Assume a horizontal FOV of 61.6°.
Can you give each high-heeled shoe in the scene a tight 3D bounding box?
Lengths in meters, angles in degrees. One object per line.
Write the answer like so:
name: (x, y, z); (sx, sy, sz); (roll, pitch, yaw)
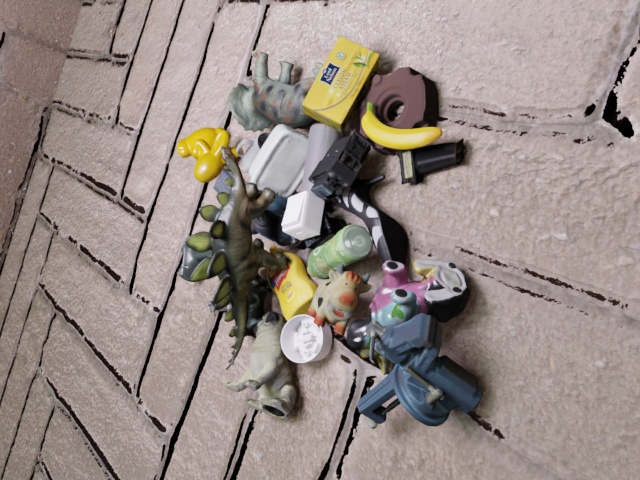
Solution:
high-heeled shoe: (0.088, -0.022, 1.073); (0.145, 0.086, 0.249); (-27, 57, 39)

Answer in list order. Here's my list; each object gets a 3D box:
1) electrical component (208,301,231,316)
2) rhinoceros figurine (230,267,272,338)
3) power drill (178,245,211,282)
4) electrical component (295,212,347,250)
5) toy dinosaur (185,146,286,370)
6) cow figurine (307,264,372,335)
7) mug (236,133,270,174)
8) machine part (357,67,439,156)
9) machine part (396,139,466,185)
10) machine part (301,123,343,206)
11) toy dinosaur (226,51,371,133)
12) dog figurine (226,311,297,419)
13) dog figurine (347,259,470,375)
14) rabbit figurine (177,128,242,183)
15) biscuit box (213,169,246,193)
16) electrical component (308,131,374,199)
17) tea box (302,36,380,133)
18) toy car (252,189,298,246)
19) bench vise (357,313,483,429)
electrical component: (-0.238, 0.156, 1.359); (0.102, 0.045, 0.078); (-4, 79, 43)
rhinoceros figurine: (-0.164, 0.135, 1.253); (0.073, 0.112, 0.190); (155, 106, -70)
power drill: (-0.281, 0.051, 1.395); (0.207, 0.086, 0.232); (-23, 58, 43)
electrical component: (-0.002, -0.003, 1.155); (0.119, 0.074, 0.048); (-39, 55, 25)
toy dinosaur: (-0.178, 0.040, 1.137); (0.105, 0.198, 0.470); (9, 112, 45)
cow figurine: (0.037, 0.112, 1.037); (0.195, 0.085, 0.127); (174, 116, -83)
mug: (-0.159, -0.208, 1.338); (0.107, 0.109, 0.081); (-36, 54, 45)
machine part: (0.155, -0.259, 1.083); (0.179, 0.056, 0.179); (-11, 74, 41)
machine part: (0.208, -0.151, 1.013); (0.139, 0.039, 0.084); (-13, 77, 40)
machine part: (0.005, -0.165, 1.188); (0.079, 0.079, 0.243); (3, 81, 44)
toy dinosaur: (-0.073, -0.328, 1.274); (0.405, 0.131, 0.192); (24, 105, 36)
dog figurine: (-0.090, 0.270, 1.172); (0.121, 0.172, 0.190); (-8, 40, 39)
dog figurine: (0.151, 0.143, 0.959); (0.109, 0.191, 0.219); (-105, 20, -47)
rabbit figurine: (-0.294, -0.223, 1.459); (0.162, 0.121, 0.173); (-24, 41, 13)
biscuit box: (-0.197, -0.104, 1.375); (0.203, 0.059, 0.062); (45, 109, 41)
electrical component: (0.036, -0.146, 1.094); (0.134, 0.058, 0.115); (-59, 17, -19)
tea box: (0.045, -0.325, 1.132); (0.098, 0.068, 0.169); (27, 88, 7)
toy car: (-0.099, -0.060, 1.236); (0.162, 0.103, 0.109); (24, 123, 21)
bench vise: (0.135, 0.237, 0.893); (0.240, 0.223, 0.129); (-50, 18, 33)
